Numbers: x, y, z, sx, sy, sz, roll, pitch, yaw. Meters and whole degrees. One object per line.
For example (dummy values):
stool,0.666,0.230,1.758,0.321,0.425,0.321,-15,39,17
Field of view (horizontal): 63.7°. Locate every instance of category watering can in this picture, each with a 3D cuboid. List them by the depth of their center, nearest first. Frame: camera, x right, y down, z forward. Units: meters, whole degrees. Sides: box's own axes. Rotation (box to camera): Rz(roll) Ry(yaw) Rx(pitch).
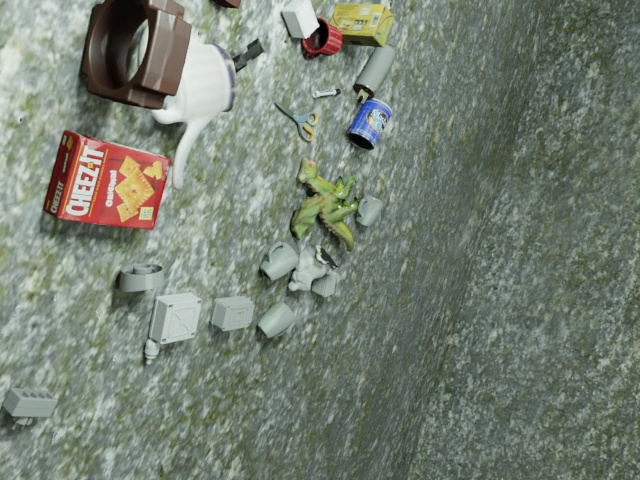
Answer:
watering can,-0.277,-0.297,1.114,0.227,0.104,0.343,-25,113,-45

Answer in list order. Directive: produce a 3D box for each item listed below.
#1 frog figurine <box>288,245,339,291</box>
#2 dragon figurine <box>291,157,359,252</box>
frog figurine,-0.040,0.095,1.667,0.158,0.124,0.137,-38,159,17
dragon figurine,0.005,-0.083,1.650,0.245,0.124,0.401,-24,124,-25
